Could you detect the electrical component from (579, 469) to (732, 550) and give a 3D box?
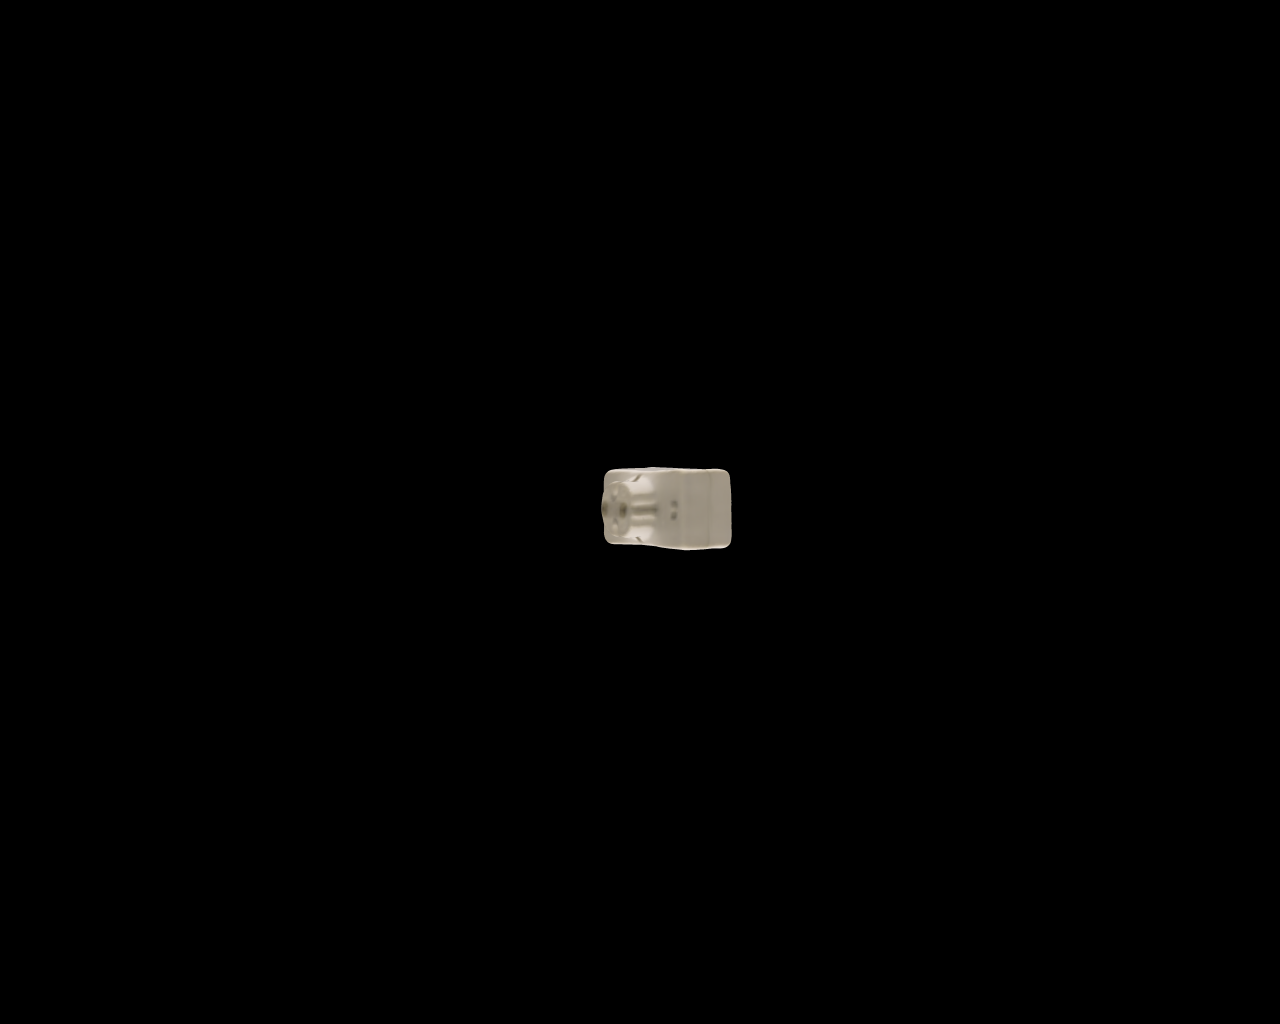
[{"bbox_3d":[0.001,-0.003,0.650,0.076,0.047,0.083,-2,3,-36],"label":"electrical component"}]
